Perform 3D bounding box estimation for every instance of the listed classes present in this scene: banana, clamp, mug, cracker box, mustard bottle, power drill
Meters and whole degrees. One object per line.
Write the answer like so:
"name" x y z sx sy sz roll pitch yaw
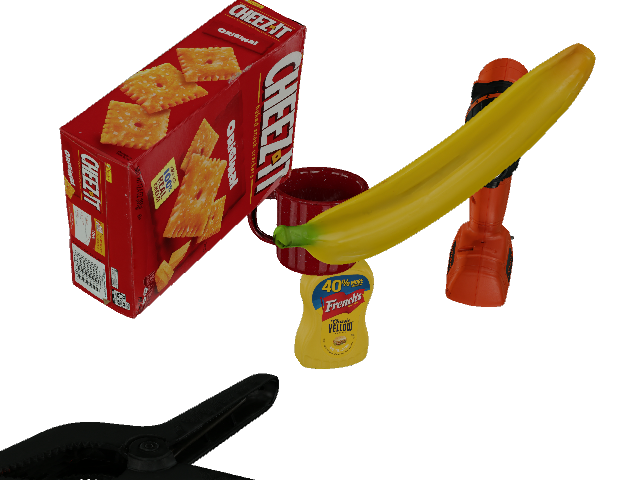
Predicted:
"banana" 0.067 -0.038 0.592 0.198 0.037 0.069 -33 -12 0
"clamp" -0.091 0.122 0.584 0.209 0.036 0.165 -1 20 -15
"mug" -0.014 -0.019 1.042 0.117 0.081 0.093 4 25 4
"cracker box" -0.099 -0.065 0.822 0.072 0.164 0.213 30 49 19
"mustard bottle" 0.020 0.070 1.374 0.096 0.192 0.058 -4 25 -19
"power drill" 0.142 -0.040 0.894 0.057 0.188 0.184 10 32 10
